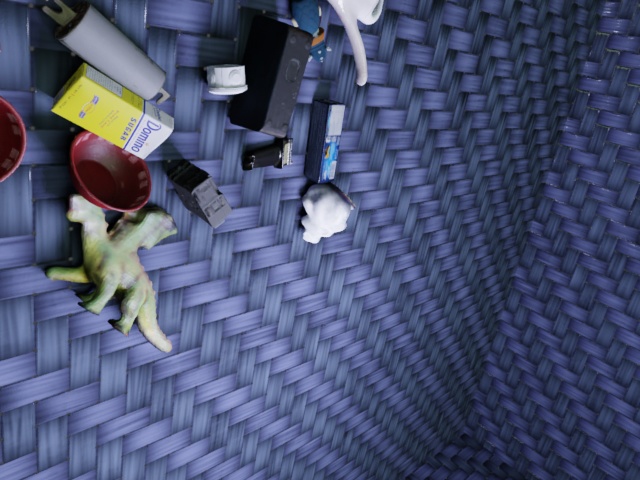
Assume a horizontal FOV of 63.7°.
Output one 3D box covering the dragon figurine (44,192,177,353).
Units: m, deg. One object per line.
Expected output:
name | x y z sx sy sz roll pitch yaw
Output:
dragon figurine | -0.366 0.048 1.025 0.246 0.123 0.402 -57 142 -17

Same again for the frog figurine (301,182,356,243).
frog figurine | 0.004 -0.067 1.338 0.136 0.123 0.159 41 89 -16

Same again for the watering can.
watering can | 0.067 -0.534 1.124 0.224 0.104 0.348 10 87 -49
